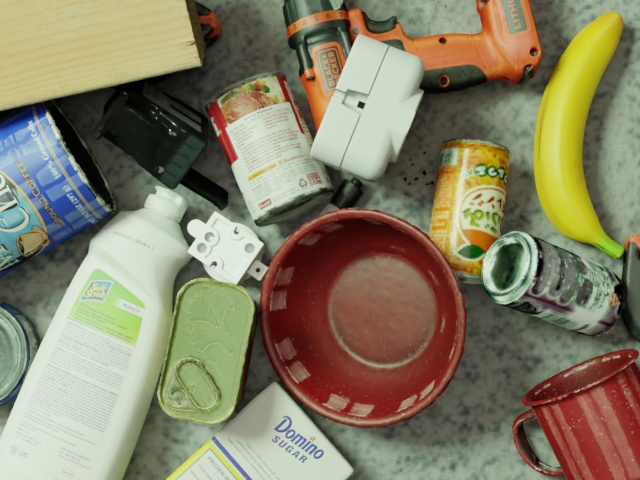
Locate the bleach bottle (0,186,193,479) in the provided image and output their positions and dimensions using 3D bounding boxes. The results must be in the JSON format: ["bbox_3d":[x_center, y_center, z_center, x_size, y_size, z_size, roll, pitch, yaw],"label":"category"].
[{"bbox_3d":[-0.156,0.081,0.814,0.102,0.068,0.251,23,83,3],"label":"bleach bottle"}]

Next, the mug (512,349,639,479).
[{"bbox_3d":[0.198,0.141,0.790,0.117,0.093,0.081,-26,88,29],"label":"mug"}]

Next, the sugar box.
[{"bbox_3d":[-0.068,0.198,0.807,0.176,0.048,0.093,-41,85,-7],"label":"sugar box"}]

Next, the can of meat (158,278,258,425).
[{"bbox_3d":[-0.080,0.084,0.799,0.057,0.084,0.102,10,84,2],"label":"can of meat"}]

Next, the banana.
[{"bbox_3d":[0.202,-0.084,0.836,0.069,0.037,0.198,4,85,-14],"label":"banana"}]

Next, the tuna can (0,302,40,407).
[{"bbox_3d":[-0.264,0.089,0.829,0.086,0.034,0.086,0,84,1],"label":"tuna can"}]

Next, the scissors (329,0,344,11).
[{"bbox_3d":[0.011,-0.260,0.832,0.096,0.016,0.202,-22,60,-12],"label":"scissors"}]

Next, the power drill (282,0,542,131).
[{"bbox_3d":[0.067,-0.171,0.838,0.187,0.057,0.184,-15,87,3],"label":"power drill"}]

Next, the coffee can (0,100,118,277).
[{"bbox_3d":[-0.239,-0.031,0.805,0.140,0.103,0.103,-30,84,-1],"label":"coffee can"}]

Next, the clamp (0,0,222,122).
[{"bbox_3d":[-0.185,-0.153,0.851,0.210,0.036,0.164,2,85,5],"label":"clamp"}]

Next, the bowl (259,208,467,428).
[{"bbox_3d":[0.038,0.055,0.798,0.162,0.055,0.162,2,94,23],"label":"bowl"}]

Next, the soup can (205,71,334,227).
[{"bbox_3d":[-0.038,-0.069,0.823,0.068,0.068,0.102,-23,84,-1],"label":"soup can"}]

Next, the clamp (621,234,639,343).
[{"bbox_3d":[0.292,0.068,0.813,0.120,0.039,0.171,-19,84,-2],"label":"clamp"}]

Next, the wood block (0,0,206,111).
[{"bbox_3d":[-0.194,-0.154,0.774,0.206,0.090,0.091,-12,110,1],"label":"wood block"}]

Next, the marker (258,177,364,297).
[{"bbox_3d":[-0.006,0.001,0.839,0.020,0.020,0.121,36,86,5],"label":"marker"}]
